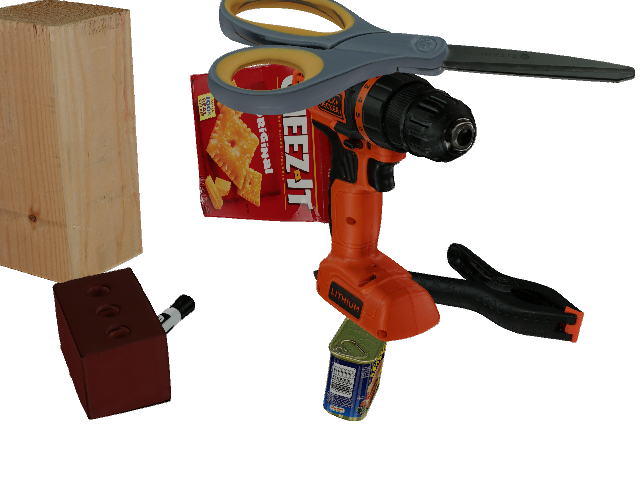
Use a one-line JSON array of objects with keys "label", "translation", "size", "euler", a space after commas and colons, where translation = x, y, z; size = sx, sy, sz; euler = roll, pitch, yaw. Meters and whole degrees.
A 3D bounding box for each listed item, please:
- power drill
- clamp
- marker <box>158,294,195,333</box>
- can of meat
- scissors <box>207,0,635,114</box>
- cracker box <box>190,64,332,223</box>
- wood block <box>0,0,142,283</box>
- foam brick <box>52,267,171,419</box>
[{"label": "power drill", "translation": [0.044, -0.030, 0.734], "size": [0.057, 0.188, 0.185], "euler": [-14, 26, -25]}, {"label": "clamp", "translation": [0.165, 0.047, 0.999], "size": [0.172, 0.039, 0.120], "euler": [20, 32, 20]}, {"label": "marker", "translation": [-0.148, 0.081, 0.959], "size": [0.020, 0.020, 0.121], "euler": [0, 24, 28]}, {"label": "can of meat", "translation": [0.041, 0.148, 1.235], "size": [0.057, 0.084, 0.102], "euler": [14, 25, 12]}, {"label": "scissors", "translation": [0.035, -0.077, 0.497], "size": [0.202, 0.016, 0.096], "euler": [18, 51, 19]}, {"label": "cracker box", "translation": [-0.049, -0.104, 1.138], "size": [0.071, 0.164, 0.214], "euler": [-10, 9, -40]}, {"label": "wood block", "translation": [-0.209, -0.081, 0.857], "size": [0.091, 0.206, 0.090], "euler": [13, 25, 27]}, {"label": "foam brick", "translation": [-0.129, 0.063, 0.657], "size": [0.052, 0.051, 0.078], "euler": [-12, 36, -22]}]
